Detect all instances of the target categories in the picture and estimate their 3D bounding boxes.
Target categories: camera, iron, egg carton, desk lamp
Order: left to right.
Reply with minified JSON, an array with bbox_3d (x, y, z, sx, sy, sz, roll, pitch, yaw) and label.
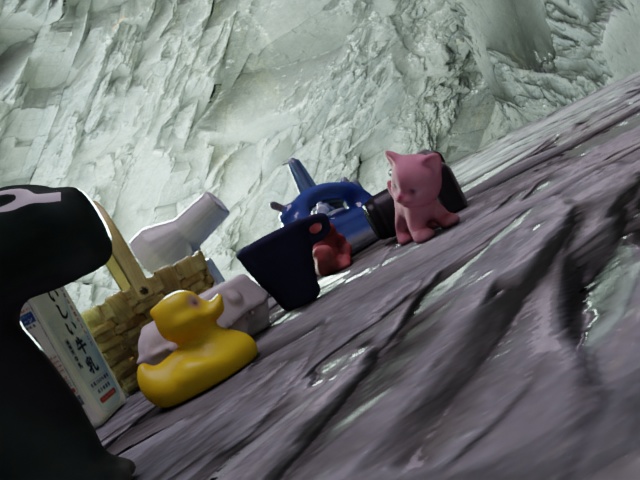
[{"bbox_3d":[-0.202,0.036,1.015,0.203,0.213,0.118,-27,3,3],"label":"desk lamp"},{"bbox_3d":[-0.121,0.094,0.620,0.107,0.069,0.151,-26,3,26],"label":"egg carton"},{"bbox_3d":[0.029,-0.043,1.006,0.259,0.141,0.118,-30,3,-38],"label":"iron"},{"bbox_3d":[0.130,-0.066,0.862,0.137,0.101,0.143,-28,3,-2],"label":"camera"}]

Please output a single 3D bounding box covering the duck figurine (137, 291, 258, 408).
[{"bbox_3d":[-0.118,0.089,0.505,0.105,0.086,0.077,-28,3,-17],"label":"duck figurine"}]

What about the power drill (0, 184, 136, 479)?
[{"bbox_3d":[-0.208,0.076,0.314,0.230,0.208,0.075,-28,3,-11],"label":"power drill"}]

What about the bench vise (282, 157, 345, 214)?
[{"bbox_3d":[0.001,-0.080,1.162,0.122,0.220,0.207,-29,3,-19],"label":"bench vise"}]

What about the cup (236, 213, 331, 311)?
[{"bbox_3d":[-0.028,0.028,0.682,0.118,0.095,0.091,-28,3,1],"label":"cup"}]

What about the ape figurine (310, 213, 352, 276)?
[{"bbox_3d":[0.008,0.003,0.854,0.078,0.092,0.076,-30,4,-41],"label":"ape figurine"}]

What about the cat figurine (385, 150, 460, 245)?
[{"bbox_3d":[0.114,-0.060,0.707,0.067,0.118,0.127,-28,3,-12],"label":"cat figurine"}]
